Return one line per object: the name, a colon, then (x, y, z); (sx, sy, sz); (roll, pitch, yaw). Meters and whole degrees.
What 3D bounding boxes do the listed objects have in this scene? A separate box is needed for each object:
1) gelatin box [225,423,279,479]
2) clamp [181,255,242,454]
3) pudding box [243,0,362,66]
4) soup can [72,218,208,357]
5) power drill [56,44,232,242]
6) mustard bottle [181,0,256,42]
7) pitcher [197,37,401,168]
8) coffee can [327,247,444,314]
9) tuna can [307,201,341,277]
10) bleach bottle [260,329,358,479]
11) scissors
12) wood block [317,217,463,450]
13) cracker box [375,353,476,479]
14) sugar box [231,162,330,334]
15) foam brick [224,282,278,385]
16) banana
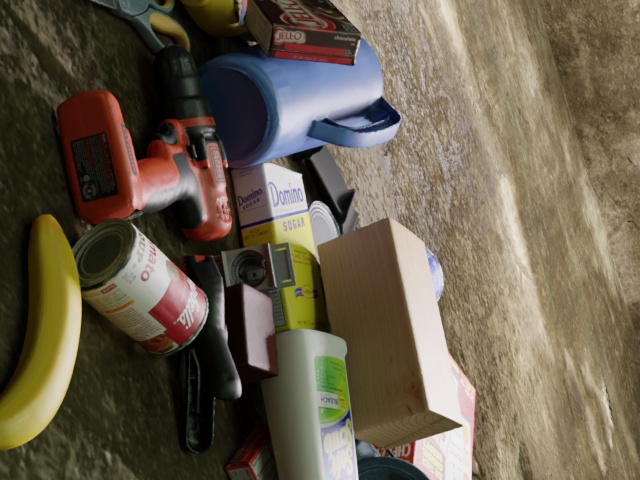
gelatin box: (-0.047, 0.225, 0.989); (0.089, 0.030, 0.073); (66, 26, -13)
clamp: (-0.094, 0.083, 0.894); (0.039, 0.120, 0.171); (4, 65, -26)
pudding box: (-0.020, -0.208, 1.044); (0.113, 0.090, 0.039); (-123, -139, -58)
soup can: (-0.144, 0.038, 0.841); (0.102, 0.069, 0.068); (50, 35, -42)
power drill: (-0.145, -0.085, 0.918); (0.187, 0.057, 0.184); (-9, 85, -65)
mustard bottle: (-0.097, -0.258, 1.106); (0.191, 0.058, 0.096); (-20, 105, -67)
pitcher: (-0.028, -0.144, 1.101); (0.242, 0.149, 0.145); (-32, 105, -61)
coffee can: (0.079, 0.064, 1.256); (0.140, 0.103, 0.103); (-34, 108, -64)
tuna can: (-0.008, 0.001, 1.189); (0.086, 0.034, 0.086); (42, 41, -51)
bleach bottle: (0.001, 0.212, 0.978); (0.102, 0.068, 0.251); (25, 51, -59)
scissors: (-0.180, -0.228, 0.971); (0.201, 0.016, 0.096); (32, 47, -58)
wood block: (0.070, 0.095, 1.083); (0.090, 0.091, 0.206); (32, 41, -54)
cracker box: (0.126, 0.230, 1.305); (0.164, 0.072, 0.213); (54, 33, -37)
sugar box: (-0.040, 0.012, 1.102); (0.093, 0.048, 0.176); (12, 68, -64)
foam brick: (-0.075, 0.087, 0.966); (0.051, 0.053, 0.078); (29, 50, -55)
banana: (-0.198, 0.071, 0.744); (0.069, 0.037, 0.197); (54, 32, -39)
